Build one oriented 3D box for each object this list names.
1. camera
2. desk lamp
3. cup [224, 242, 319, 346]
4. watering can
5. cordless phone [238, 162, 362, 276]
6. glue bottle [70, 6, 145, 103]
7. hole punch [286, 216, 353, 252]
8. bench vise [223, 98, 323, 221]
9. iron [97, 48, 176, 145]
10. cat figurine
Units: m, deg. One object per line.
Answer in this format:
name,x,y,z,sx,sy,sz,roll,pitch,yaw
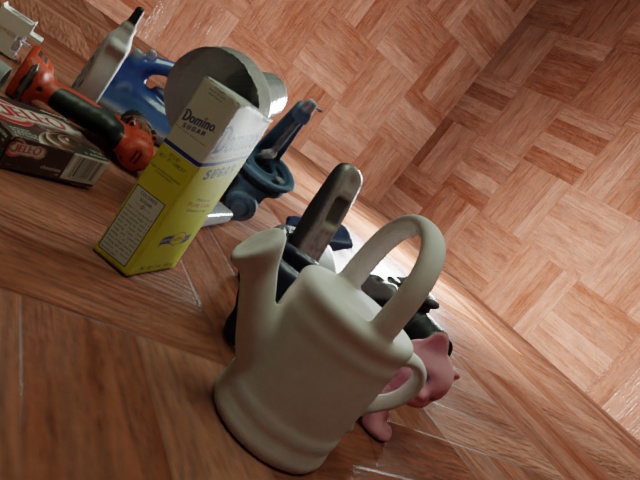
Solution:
camera,0.128,0.118,0.841,0.144,0.100,0.136,28,14,-47
desk lamp,-0.129,-0.128,0.715,0.118,0.213,0.203,38,9,4
cup,-0.047,0.052,0.525,0.092,0.095,0.117,31,12,-37
watering can,0.013,0.059,0.409,0.174,0.194,0.100,29,13,-42
cordless phone,0.006,0.002,0.681,0.094,0.185,0.148,42,10,23
glue bottle,-0.305,-0.263,0.828,0.037,0.173,0.078,31,11,-35
hole punch,-0.011,-0.001,0.919,0.101,0.091,0.108,34,10,-23
bench vise,-0.092,-0.149,0.930,0.122,0.219,0.206,31,11,-35
iron,-0.269,-0.248,0.980,0.259,0.141,0.118,28,13,-45
cat figurine,0.073,0.124,0.556,0.128,0.117,0.067,37,9,-4
